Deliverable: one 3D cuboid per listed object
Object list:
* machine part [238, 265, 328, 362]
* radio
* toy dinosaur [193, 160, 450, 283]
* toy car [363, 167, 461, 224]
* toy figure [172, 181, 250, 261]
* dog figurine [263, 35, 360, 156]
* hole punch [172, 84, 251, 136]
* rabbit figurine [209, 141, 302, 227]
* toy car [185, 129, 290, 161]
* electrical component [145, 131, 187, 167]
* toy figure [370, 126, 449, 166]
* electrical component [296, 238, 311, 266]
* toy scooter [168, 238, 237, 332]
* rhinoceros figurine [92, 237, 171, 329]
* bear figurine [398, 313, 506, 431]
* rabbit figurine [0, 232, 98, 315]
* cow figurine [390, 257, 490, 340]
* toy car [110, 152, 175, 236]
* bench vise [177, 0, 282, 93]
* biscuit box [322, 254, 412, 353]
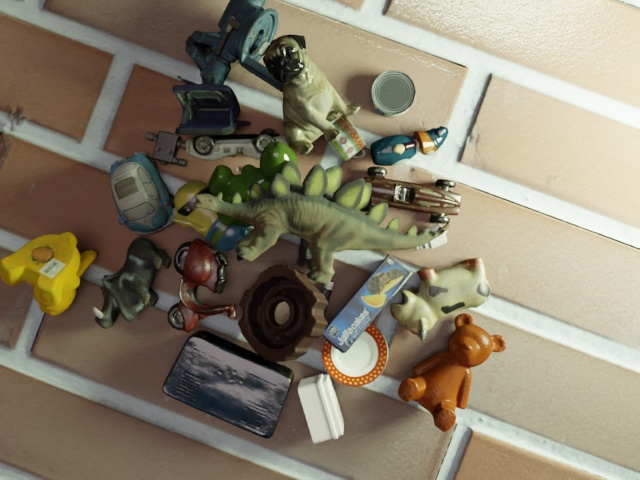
[{"bbox_3d":[-0.069,0.139,1.014,0.180,0.056,0.179,-7,73,26],"label":"machine part"},{"bbox_3d":[-0.172,0.275,1.042,0.230,0.073,0.131,23,90,0],"label":"radio"},{"bbox_3d":[0.013,-0.028,0.947,0.471,0.105,0.198,15,104,-24],"label":"toy dinosaur"},{"bbox_3d":[0.174,-0.085,1.044,0.202,0.053,0.089,11,87,3],"label":"toy car"},{"bbox_3d":[-0.201,-0.040,1.038,0.180,0.082,0.089,35,94,3],"label":"toy figure"},{"bbox_3d":[-0.047,-0.264,0.967,0.190,0.172,0.121,47,49,-23],"label":"dog figurine"},{"bbox_3d":[-0.212,-0.248,1.016,0.142,0.116,0.092,-2,107,3],"label":"hole punch"},{"bbox_3d":[-0.096,-0.101,0.992,0.170,0.159,0.121,-43,45,28],"label":"rabbit figurine"},{"bbox_3d":[-0.159,-0.182,1.038,0.202,0.073,0.056,-1,111,1],"label":"toy car"},{"bbox_3d":[-0.306,-0.182,1.070,0.094,0.021,0.063,16,91,1],"label":"electrical component"},{"bbox_3d":[0.175,-0.182,1.038,0.154,0.064,0.057,-13,130,-2],"label":"toy figure"},{"bbox_3d":[-0.002,-0.003,1.049,0.075,0.048,0.119,8,90,0],"label":"electrical component"},{"bbox_3d":[-0.217,0.093,1.034,0.135,0.075,0.183,9,92,14],"label":"toy scooter"},{"bbox_3d":[-0.371,0.088,1.046,0.112,0.073,0.190,27,90,0],"label":"rhinoceros figurine"},{"bbox_3d":[0.252,0.239,1.004,0.120,0.132,0.196,39,98,19],"label":"bear figurine"},{"bbox_3d":[-0.508,0.068,1.021,0.122,0.173,0.162,17,46,0],"label":"rabbit figurine"},{"bbox_3d":[0.229,0.113,1.029,0.195,0.085,0.127,-15,83,1],"label":"cow figurine"},{"bbox_3d":[-0.349,-0.091,1.032,0.109,0.103,0.161,-21,91,0],"label":"toy car"},{"bbox_3d":[-0.129,-0.345,1.020,0.241,0.129,0.223,34,93,5],"label":"bench vise"},{"bbox_3d":[0.089,0.123,1.027,0.059,0.062,0.202,40,84,9],"label":"biscuit box"}]
